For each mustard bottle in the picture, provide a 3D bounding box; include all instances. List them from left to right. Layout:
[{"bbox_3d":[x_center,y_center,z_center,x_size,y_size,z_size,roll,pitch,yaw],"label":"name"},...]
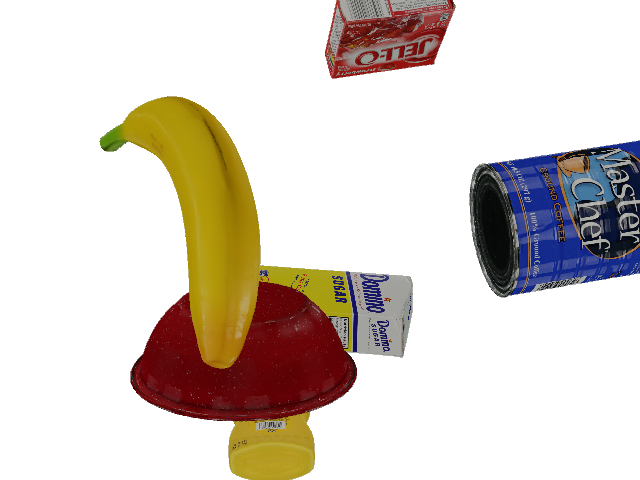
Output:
[{"bbox_3d":[-0.059,0.203,1.260,0.096,0.058,0.191,-3,27,-2],"label":"mustard bottle"}]

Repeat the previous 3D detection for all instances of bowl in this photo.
[{"bbox_3d":[-0.053,0.068,0.752,0.162,0.055,0.162,1,16,0],"label":"bowl"}]

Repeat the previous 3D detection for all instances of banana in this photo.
[{"bbox_3d":[-0.065,-0.022,0.554,0.037,0.070,0.198,13,30,-35],"label":"banana"}]

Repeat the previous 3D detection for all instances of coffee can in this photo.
[{"bbox_3d":[0.196,-0.018,0.809,0.140,0.103,0.103,-9,1,-8],"label":"coffee can"}]

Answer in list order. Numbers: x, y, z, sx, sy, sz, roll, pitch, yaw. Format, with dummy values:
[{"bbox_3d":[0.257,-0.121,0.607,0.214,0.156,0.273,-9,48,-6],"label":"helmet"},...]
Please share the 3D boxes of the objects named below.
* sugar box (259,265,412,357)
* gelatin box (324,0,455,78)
[{"bbox_3d":[-0.008,0.060,0.961,0.176,0.048,0.093,1,22,9],"label":"sugar box"},{"bbox_3d":[0.053,-0.161,0.828,0.089,0.030,0.073,-9,-24,-13],"label":"gelatin box"}]
